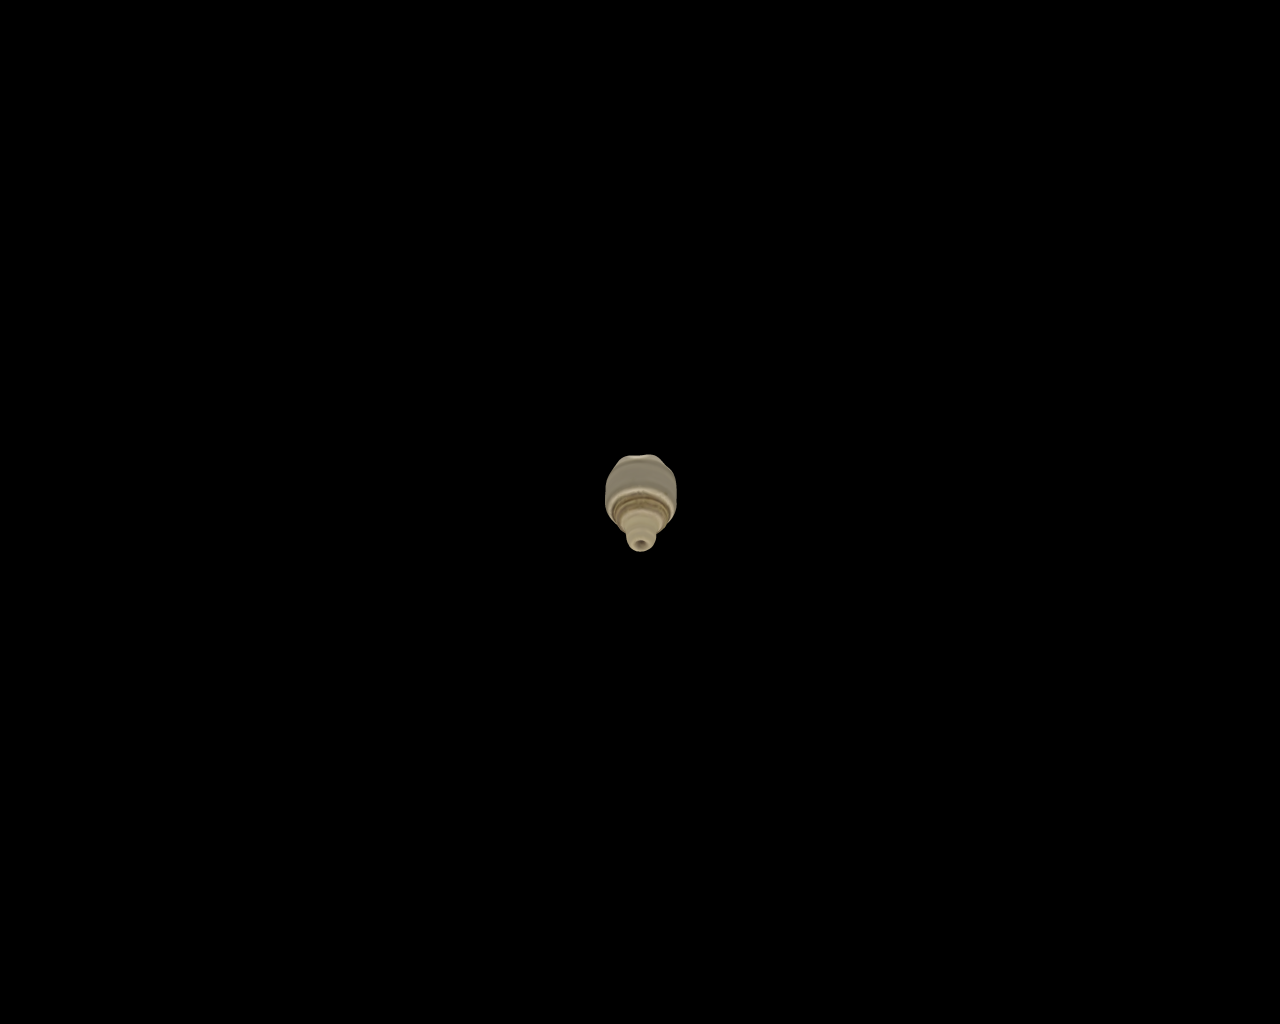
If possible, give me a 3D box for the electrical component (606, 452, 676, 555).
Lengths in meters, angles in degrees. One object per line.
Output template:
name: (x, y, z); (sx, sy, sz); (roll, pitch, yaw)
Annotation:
electrical component: (0.001, -0.003, 0.650); (0.043, 0.062, 0.043); (0, -43, 0)
